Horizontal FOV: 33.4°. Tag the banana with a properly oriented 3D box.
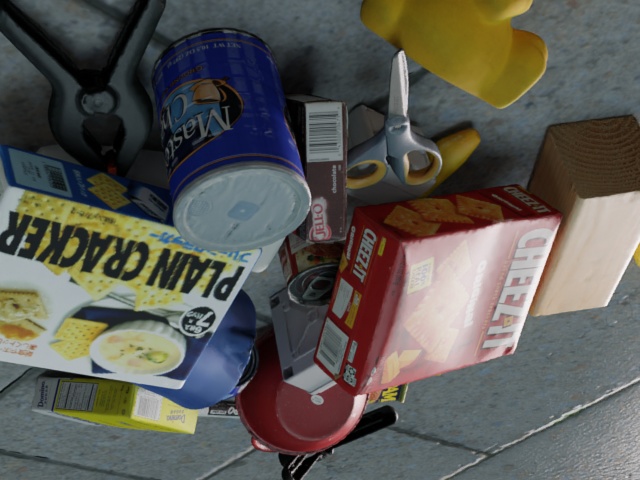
[{"bbox_3d":[0.088,-0.039,1.029,0.069,0.037,0.198,-16,152,-30],"label":"banana"}]

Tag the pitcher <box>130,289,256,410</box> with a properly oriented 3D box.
[{"bbox_3d":[-0.192,0.065,1.010,0.149,0.145,0.242,-42,135,18],"label":"pitcher"}]

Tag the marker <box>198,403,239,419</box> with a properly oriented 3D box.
[{"bbox_3d":[-0.104,0.216,1.345,0.120,0.020,0.020,10,139,-32],"label":"marker"}]

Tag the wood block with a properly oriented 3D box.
[{"bbox_3d":[0.260,-0.019,1.068,0.090,0.091,0.206,-8,146,-9],"label":"wood block"}]

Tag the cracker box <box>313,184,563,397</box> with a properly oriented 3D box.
[{"bbox_3d":[0.110,0.043,0.975,0.213,0.072,0.164,-8,124,-38],"label":"cracker box"}]

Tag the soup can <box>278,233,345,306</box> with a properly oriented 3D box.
[{"bbox_3d":[-0.007,0.001,0.990,0.068,0.102,0.068,-10,146,-7],"label":"soup can"}]

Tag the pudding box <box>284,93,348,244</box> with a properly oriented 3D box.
[{"bbox_3d":[-0.009,-0.060,0.866,0.039,0.090,0.113,-3,102,-19],"label":"pudding box"}]

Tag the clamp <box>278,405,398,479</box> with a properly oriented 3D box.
[{"bbox_3d":[-0.008,0.267,1.362,0.164,0.036,0.210,-27,178,-28],"label":"clamp"}]

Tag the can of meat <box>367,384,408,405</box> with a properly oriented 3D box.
[{"bbox_3d":[0.059,0.160,1.290,0.084,0.057,0.102,-6,146,-8],"label":"can of meat"}]

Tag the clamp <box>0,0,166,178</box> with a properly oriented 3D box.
[{"bbox_3d":[-0.159,-0.118,0.799,0.120,0.039,0.171,-11,134,2],"label":"clamp"}]

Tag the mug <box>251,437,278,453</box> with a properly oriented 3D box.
[{"bbox_3d":[-0.049,0.206,1.294,0.093,0.081,0.117,4,143,-25],"label":"mug"}]

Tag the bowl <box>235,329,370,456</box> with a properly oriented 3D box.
[{"bbox_3d":[-0.012,0.173,1.196,0.162,0.162,0.055,-3,-170,-15],"label":"bowl"}]

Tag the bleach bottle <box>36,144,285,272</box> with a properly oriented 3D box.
[{"bbox_3d":[-0.152,-0.033,0.925,0.250,0.068,0.103,7,137,-26],"label":"bleach bottle"}]

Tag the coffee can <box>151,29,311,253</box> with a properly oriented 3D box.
[{"bbox_3d":[-0.070,-0.076,0.819,0.102,0.140,0.103,-10,146,-7],"label":"coffee can"}]

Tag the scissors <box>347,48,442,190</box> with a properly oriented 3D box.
[{"bbox_3d":[0.042,-0.083,0.822,0.096,0.016,0.201,-15,156,13],"label":"scissors"}]

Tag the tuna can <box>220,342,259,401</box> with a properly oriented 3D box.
[{"bbox_3d":[-0.112,0.130,1.156,0.086,0.086,0.034,4,144,-25],"label":"tuna can"}]

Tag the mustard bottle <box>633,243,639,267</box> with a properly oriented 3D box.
[{"bbox_3d":[0.358,-0.036,1.107,0.096,0.058,0.191,-19,146,17],"label":"mustard bottle"}]

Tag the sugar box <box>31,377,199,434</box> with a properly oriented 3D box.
[{"bbox_3d":[-0.224,0.180,1.160,0.177,0.048,0.093,-8,156,41],"label":"sugar box"}]
